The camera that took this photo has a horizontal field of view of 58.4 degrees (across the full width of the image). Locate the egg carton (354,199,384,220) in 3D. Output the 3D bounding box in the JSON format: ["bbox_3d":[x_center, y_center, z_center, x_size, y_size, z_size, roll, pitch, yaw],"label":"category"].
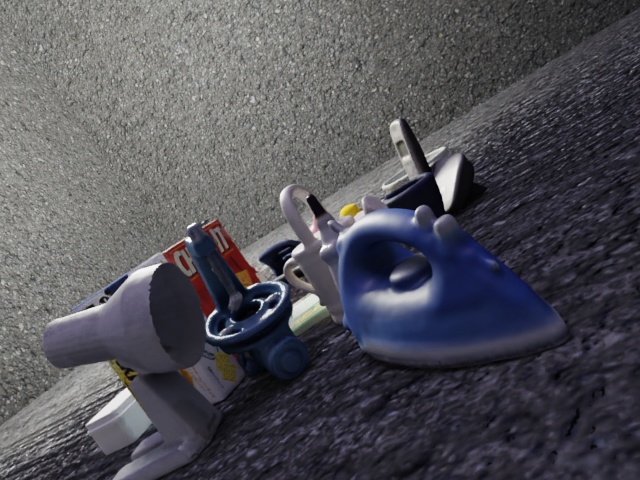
[{"bbox_3d":[0.115,-0.031,1.096,0.150,0.069,0.107,-29,8,31],"label":"egg carton"}]

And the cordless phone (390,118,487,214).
[{"bbox_3d":[0.186,-0.132,0.986,0.094,0.185,0.147,-36,7,-19],"label":"cordless phone"}]

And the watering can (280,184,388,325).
[{"bbox_3d":[0.018,0.004,0.770,0.173,0.194,0.101,-33,7,6],"label":"watering can"}]

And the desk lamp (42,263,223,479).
[{"bbox_3d":[-0.205,0.154,0.659,0.203,0.213,0.118,-31,7,15],"label":"desk lamp"}]

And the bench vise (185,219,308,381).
[{"bbox_3d":[-0.121,0.084,0.738,0.122,0.220,0.207,-39,9,-37],"label":"bench vise"}]

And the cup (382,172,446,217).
[{"bbox_3d":[0.151,-0.042,0.900,0.092,0.095,0.117,-37,8,-26],"label":"cup"}]

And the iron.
[{"bbox_3d":[0.090,0.026,0.509,0.119,0.141,0.257,-36,7,-22],"label":"iron"}]

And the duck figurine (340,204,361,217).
[{"bbox_3d":[0.082,-0.039,1.229,0.104,0.086,0.078,-30,8,25],"label":"duck figurine"}]

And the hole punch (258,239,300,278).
[{"bbox_3d":[-0.084,0.042,1.406,0.108,0.091,0.101,-30,8,22],"label":"hole punch"}]

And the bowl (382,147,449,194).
[{"bbox_3d":[0.228,-0.135,1.284,0.167,0.075,0.167,-33,7,5],"label":"bowl"}]

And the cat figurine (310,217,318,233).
[{"bbox_3d":[0.010,0.004,1.128,0.067,0.118,0.128,-31,7,17],"label":"cat figurine"}]

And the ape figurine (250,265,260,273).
[{"bbox_3d":[-0.180,0.096,1.466,0.078,0.092,0.076,-39,9,-39],"label":"ape figurine"}]

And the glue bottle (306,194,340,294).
[{"bbox_3d":[0.033,0.021,0.670,0.037,0.173,0.078,-28,9,37],"label":"glue bottle"}]
